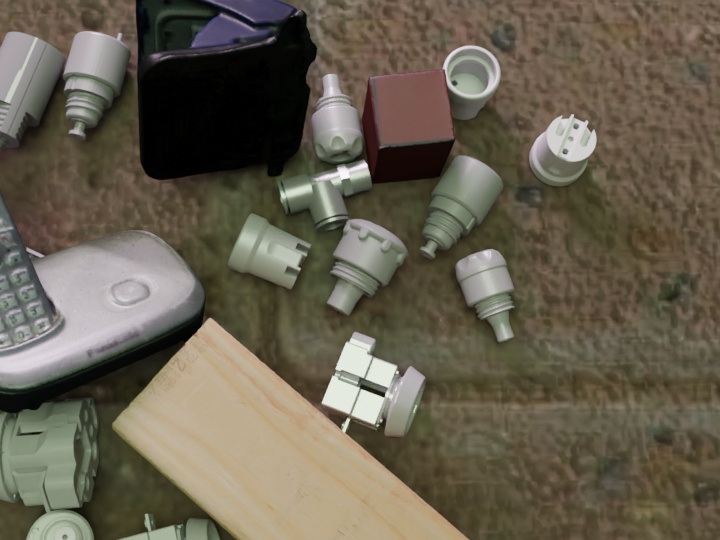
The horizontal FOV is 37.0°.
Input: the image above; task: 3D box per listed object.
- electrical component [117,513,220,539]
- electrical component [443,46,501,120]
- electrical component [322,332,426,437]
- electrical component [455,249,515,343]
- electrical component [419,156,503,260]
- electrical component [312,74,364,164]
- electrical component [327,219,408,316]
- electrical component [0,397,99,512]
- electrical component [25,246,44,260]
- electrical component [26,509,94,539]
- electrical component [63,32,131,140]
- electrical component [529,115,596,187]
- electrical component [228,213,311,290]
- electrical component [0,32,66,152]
[{"bbox_3d":[-0.116,0.183,0.673,0.055,0.048,0.066,-15,77,1],"label":"electrical component"},{"bbox_3d":[0.076,-0.130,0.759,0.040,0.046,0.040,1,76,-3],"label":"electrical component"},{"bbox_3d":[0.010,0.080,0.705,0.055,0.048,0.066,20,76,10],"label":"electrical component"},{"bbox_3d":[0.089,0.019,0.729,0.035,0.035,0.061,-18,81,-7],"label":"electrical component"},{"bbox_3d":[0.066,-0.042,0.739,0.040,0.040,0.078,32,77,5],"label":"electrical component"},{"bbox_3d":[-0.017,-0.107,0.755,0.035,0.035,0.061,-6,74,-4],"label":"electrical component"},{"bbox_3d":[0.000,0.000,0.725,0.048,0.048,0.062,29,83,4],"label":"electrical component"},{"bbox_3d":[-0.200,0.115,0.676,0.057,0.058,0.078,-4,36,-1],"label":"electrical component"},{"bbox_3d":[-0.266,0.026,0.689,0.079,0.063,0.121,21,74,35],"label":"electrical component"},{"bbox_3d":[-0.184,0.167,0.660,0.040,0.078,0.040,6,70,-17],"label":"electrical component"},{"bbox_3d":[-0.187,-0.129,0.749,0.040,0.040,0.078,12,76,0],"label":"electrical component"},{"bbox_3d":[0.142,-0.084,0.750,0.040,0.046,0.040,1,76,-3],"label":"electrical component"},{"bbox_3d":[-0.061,-0.011,0.727,0.046,0.040,0.040,24,76,-3],"label":"electrical component"},{"bbox_3d":[-0.239,-0.118,0.742,0.043,0.043,0.081,18,76,2],"label":"electrical component"}]
